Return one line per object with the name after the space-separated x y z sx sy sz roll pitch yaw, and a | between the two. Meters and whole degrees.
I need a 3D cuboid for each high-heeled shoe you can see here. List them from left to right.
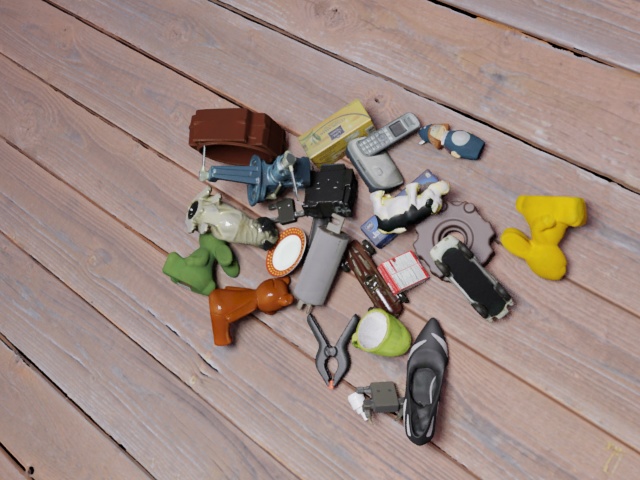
0.208 0.278 1.080 0.086 0.145 0.248 2 81 18 | high-heeled shoe

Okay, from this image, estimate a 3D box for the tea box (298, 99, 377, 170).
0.044 -0.246 1.272 0.170 0.098 0.068 -30 72 8 | tea box

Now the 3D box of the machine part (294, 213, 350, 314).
0.004 0.057 1.206 0.079 0.079 0.243 28 106 21 | machine part

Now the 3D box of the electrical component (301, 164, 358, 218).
0.025 -0.118 1.252 0.115 0.058 0.134 -1 55 15 | electrical component

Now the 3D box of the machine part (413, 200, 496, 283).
0.289 0.002 1.161 0.180 0.056 0.179 -3 79 18 | machine part

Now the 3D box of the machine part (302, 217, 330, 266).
-0.003 -0.004 1.268 0.084 0.039 0.138 6 82 24 | machine part

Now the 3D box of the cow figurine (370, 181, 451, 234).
0.197 -0.069 1.135 0.167 0.068 0.098 -12 81 18 | cow figurine

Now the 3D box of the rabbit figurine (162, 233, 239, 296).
-0.279 0.040 1.311 0.159 0.121 0.170 19 71 17 | rabbit figurine

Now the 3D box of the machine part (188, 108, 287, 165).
-0.198 -0.241 1.294 0.202 0.201 0.087 1 81 18 | machine part

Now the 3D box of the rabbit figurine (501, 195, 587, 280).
0.450 -0.005 1.082 0.163 0.122 0.173 0 97 21 | rabbit figurine

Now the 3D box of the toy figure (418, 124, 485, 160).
0.292 -0.227 1.210 0.155 0.057 0.064 26 49 23 | toy figure

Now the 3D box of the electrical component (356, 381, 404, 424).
0.132 0.342 1.133 0.102 0.045 0.078 -6 36 -10 | electrical component

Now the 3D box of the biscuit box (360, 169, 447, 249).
0.187 -0.066 1.206 0.202 0.059 0.063 -41 70 6 | biscuit box

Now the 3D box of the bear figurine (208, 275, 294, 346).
-0.159 0.155 1.259 0.196 0.131 0.120 -8 37 -13 | bear figurine

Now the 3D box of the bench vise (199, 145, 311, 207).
-0.149 -0.144 1.215 0.241 0.224 0.128 2 86 -19 | bench vise

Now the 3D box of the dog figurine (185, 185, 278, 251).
-0.212 -0.037 1.297 0.173 0.190 0.121 34 96 52 | dog figurine

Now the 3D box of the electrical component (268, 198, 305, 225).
-0.081 -0.071 1.315 0.094 0.021 0.063 -12 75 17 | electrical component

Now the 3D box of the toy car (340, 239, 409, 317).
0.114 0.087 1.203 0.089 0.053 0.202 -35 71 12 | toy car

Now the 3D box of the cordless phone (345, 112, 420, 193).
0.165 -0.197 1.232 0.184 0.088 0.147 -32 70 5 | cordless phone

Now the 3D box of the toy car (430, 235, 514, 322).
0.308 0.079 1.089 0.073 0.056 0.201 -42 93 9 | toy car
